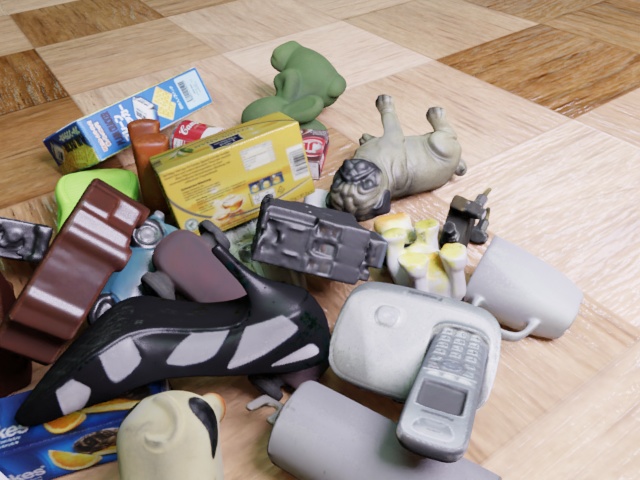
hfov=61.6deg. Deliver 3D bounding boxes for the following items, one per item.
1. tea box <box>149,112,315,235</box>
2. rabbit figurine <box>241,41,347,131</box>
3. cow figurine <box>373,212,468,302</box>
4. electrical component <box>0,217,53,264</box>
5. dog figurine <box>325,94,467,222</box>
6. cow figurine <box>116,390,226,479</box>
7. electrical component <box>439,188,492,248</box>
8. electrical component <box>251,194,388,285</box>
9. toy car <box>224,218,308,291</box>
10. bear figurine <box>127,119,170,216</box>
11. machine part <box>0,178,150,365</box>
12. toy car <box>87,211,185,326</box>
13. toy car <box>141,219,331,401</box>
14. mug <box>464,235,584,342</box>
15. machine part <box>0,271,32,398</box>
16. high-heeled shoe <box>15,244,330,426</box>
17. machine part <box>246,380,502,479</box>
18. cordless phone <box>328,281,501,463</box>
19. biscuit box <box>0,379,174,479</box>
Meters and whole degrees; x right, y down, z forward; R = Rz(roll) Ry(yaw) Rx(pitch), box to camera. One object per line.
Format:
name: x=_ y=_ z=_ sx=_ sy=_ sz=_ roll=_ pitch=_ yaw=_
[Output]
tea box: x=-0.101 y=-0.075 z=0.635 sx=0.170 sy=0.098 sz=0.068 roll=-22 pitch=31 yaw=-15
rabbit figurine: x=-0.046 y=-0.222 z=0.902 sx=0.170 sy=0.121 sz=0.159 roll=-43 pitch=59 yaw=-15
cow figurine: x=0.107 y=0.029 z=0.596 sx=0.068 sy=0.098 sz=0.167 roll=-13 pitch=22 yaw=-5
electrical component: x=-0.368 y=-0.001 z=0.646 sx=0.075 sy=0.047 sz=0.119 roll=13 pitch=-3 yaw=-28
dog figurine: x=0.108 y=-0.079 z=0.706 sx=0.172 sy=0.121 sz=0.190 roll=14 pitch=51 yaw=6
cow figurine: x=-0.098 y=0.201 z=0.362 sx=0.086 sy=0.127 sz=0.195 roll=-8 pitch=70 yaw=-1
electrical component: x=0.174 y=-0.018 z=0.635 sx=0.045 sy=0.102 sz=0.078 roll=13 pitch=67 yaw=23
electrical component: x=-0.001 y=-0.002 z=0.555 sx=0.134 sy=0.058 sz=0.115 roll=13 pitch=12 yaw=-10
toy car: x=-0.072 y=0.017 z=0.636 sx=0.073 sy=0.056 sz=0.202 roll=-15 pitch=42 yaw=-13
bear figurine: x=-0.142 y=-0.098 z=0.713 sx=0.196 sy=0.131 sz=0.120 roll=-12 pitch=30 yaw=-15
machine part: x=-0.226 y=0.027 z=0.488 sx=0.056 sy=0.179 sz=0.179 roll=33 pitch=33 yaw=-24
toy car: x=-0.170 y=0.057 z=0.566 sx=0.103 sy=0.109 sz=0.162 roll=20 pitch=52 yaw=-6
toy car: x=-0.078 y=0.069 z=0.523 sx=0.202 sy=0.053 sz=0.089 roll=42 pitch=66 yaw=-2
mug: x=0.206 y=0.059 z=0.550 sx=0.107 sy=0.080 sz=0.109 roll=26 pitch=44 yaw=17
machine part: x=-0.406 y=0.112 z=0.527 sx=0.201 sy=0.087 sz=0.202 roll=-21 pitch=45 yaw=-21
high-heeled shoe: x=-0.115 y=0.109 z=0.456 sx=0.249 sy=0.145 sz=0.086 roll=-37 pitch=21 yaw=3
machine part: x=0.047 y=0.179 z=0.421 sx=0.244 sy=0.079 sz=0.079 roll=20 pitch=45 yaw=27
cordless phone: x=0.066 y=0.110 z=0.443 sx=0.147 sy=0.088 sz=0.184 roll=13 pitch=19 yaw=18
biscuit box: x=-0.232 y=0.166 z=0.468 sx=0.203 sy=0.059 sz=0.063 roll=-14 pitch=41 yaw=-12
